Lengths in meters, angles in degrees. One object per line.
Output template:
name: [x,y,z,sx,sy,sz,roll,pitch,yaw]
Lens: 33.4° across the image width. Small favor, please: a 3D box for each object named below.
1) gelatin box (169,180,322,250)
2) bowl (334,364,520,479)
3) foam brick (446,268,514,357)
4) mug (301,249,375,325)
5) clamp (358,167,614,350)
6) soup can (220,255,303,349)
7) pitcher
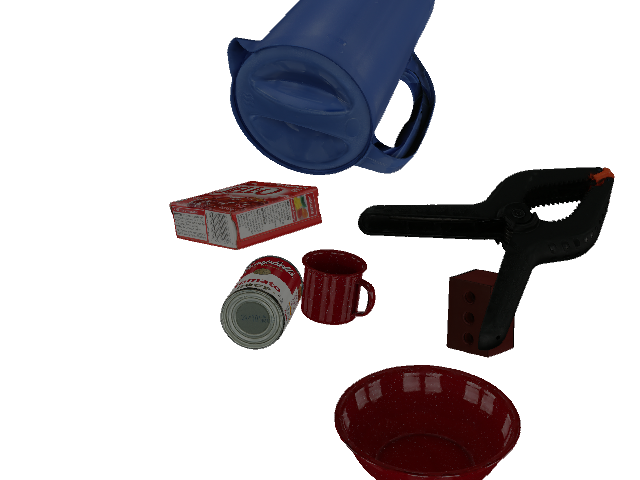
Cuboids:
gelatin box: [-0.054,-0.020,0.760,0.073,0.030,0.089,-18,16,-33]
bowl: [0.093,0.176,0.940,0.162,0.055,0.162,-1,27,0]
foam brick: [0.165,0.074,1.094,0.053,0.078,0.051,11,17,40]
mug: [0.026,0.071,1.512,0.117,0.081,0.093,18,25,27]
clamp: [0.157,-0.001,0.846,0.209,0.036,0.165,-20,49,-18]
soup can: [-0.060,0.064,1.109,0.068,0.068,0.102,0,18,10]
pitcher: [0.032,-0.174,0.993,0.145,0.149,0.242,2,40,27]
